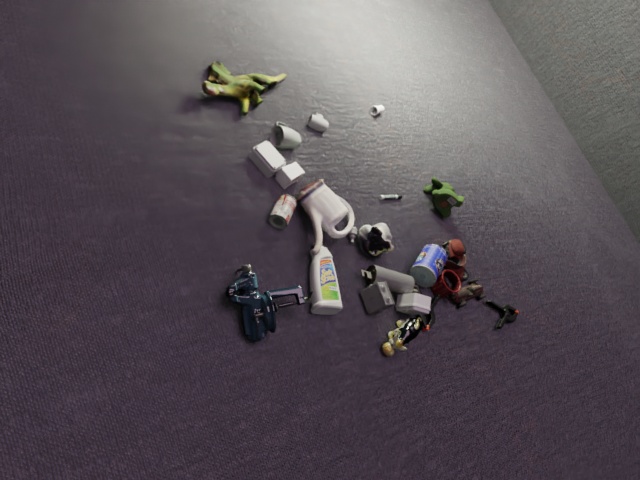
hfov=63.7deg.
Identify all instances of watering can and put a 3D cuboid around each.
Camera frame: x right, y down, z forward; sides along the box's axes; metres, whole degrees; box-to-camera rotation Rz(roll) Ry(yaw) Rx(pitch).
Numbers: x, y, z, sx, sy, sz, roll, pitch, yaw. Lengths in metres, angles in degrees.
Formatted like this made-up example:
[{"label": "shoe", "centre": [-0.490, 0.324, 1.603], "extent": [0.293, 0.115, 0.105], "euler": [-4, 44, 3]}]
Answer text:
[{"label": "watering can", "centre": [0.005, -0.089, 1.778], "extent": [0.224, 0.102, 0.353], "euler": [48, 34, 1]}]

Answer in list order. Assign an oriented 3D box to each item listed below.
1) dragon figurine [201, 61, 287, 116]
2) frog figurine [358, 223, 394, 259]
[{"label": "dragon figurine", "centre": [-0.302, -0.606, 1.934], "extent": [0.243, 0.119, 0.419], "euler": [34, 39, -1]}, {"label": "frog figurine", "centre": [0.203, -0.006, 1.897], "extent": [0.137, 0.121, 0.161], "euler": [29, 13, -7]}]
